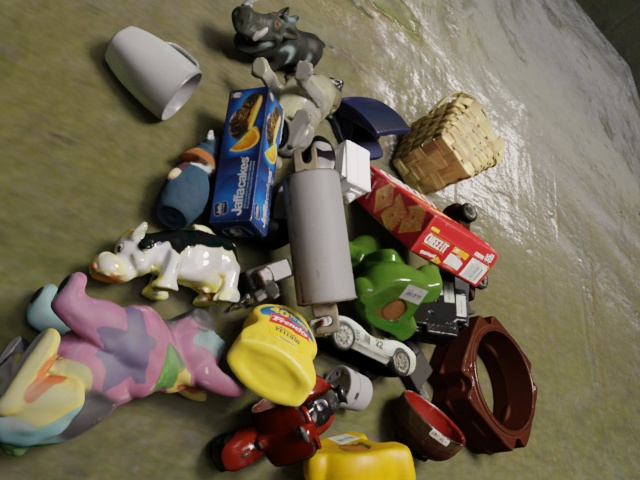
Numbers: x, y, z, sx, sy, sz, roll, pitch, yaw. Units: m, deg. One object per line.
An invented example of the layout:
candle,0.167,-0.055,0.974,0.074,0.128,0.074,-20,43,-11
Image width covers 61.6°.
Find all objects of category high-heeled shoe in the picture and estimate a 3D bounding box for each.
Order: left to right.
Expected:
high-heeled shoe,-0.052,-0.082,0.805,0.145,0.086,0.249,7,45,-11

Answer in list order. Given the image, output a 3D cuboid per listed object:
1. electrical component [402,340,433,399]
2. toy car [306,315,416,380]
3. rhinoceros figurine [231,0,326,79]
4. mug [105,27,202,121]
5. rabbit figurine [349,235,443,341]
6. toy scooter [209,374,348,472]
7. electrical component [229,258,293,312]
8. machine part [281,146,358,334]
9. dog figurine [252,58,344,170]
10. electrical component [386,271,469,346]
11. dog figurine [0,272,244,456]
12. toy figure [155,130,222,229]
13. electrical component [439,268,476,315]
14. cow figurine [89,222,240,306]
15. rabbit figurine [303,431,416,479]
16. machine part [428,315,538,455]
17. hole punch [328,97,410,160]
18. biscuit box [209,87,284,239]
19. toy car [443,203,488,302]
electrical component,0.157,0.212,0.876,0.063,0.021,0.094,-31,93,-48
toy car,0.054,0.154,0.768,0.201,0.073,0.056,30,56,-31
rhinoceros figurine,-0.067,-0.313,0.853,0.190,0.112,0.073,2,72,-52
mug,-0.212,-0.227,0.695,0.107,0.081,0.109,39,53,-10
rabbit figurine,0.074,0.054,0.816,0.159,0.121,0.170,11,27,-21
toy scooter,-0.028,0.207,0.620,0.184,0.135,0.075,-21,85,-48
electrical component,-0.076,0.057,0.678,0.078,0.102,0.045,-16,85,-35
machine part,-0.001,-0.002,0.692,0.079,0.079,0.243,-1,80,-44
dog figurine,-0.027,-0.191,0.855,0.190,0.121,0.172,1,111,-66
electrical component,0.178,0.110,0.884,0.134,0.058,0.115,11,63,-7
dog figurine,-0.186,0.134,0.528,0.219,0.108,0.191,37,48,-29
toy figure,-0.161,-0.082,0.689,0.058,0.064,0.154,13,48,5
electrical component,0.229,0.084,0.969,0.047,0.075,0.119,6,71,-43
cow figurine,-0.171,0.019,0.614,0.167,0.068,0.098,18,67,-37
rabbit figurine,0.033,0.332,0.638,0.162,0.122,0.173,1,89,-51
machine part,0.291,0.249,0.941,0.201,0.087,0.201,50,43,-13
hole punch,0.087,-0.212,0.970,0.142,0.092,0.116,-18,80,-43
biscuit box,-0.094,-0.102,0.708,0.059,0.063,0.202,54,37,-62
toy car,0.270,0.024,1.025,0.053,0.089,0.202,14,60,-35
